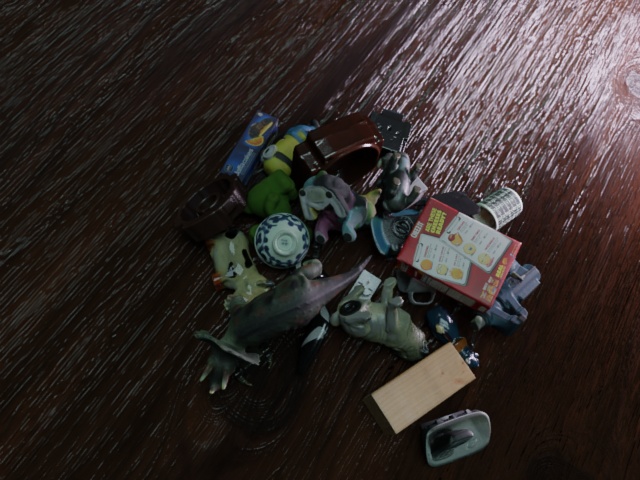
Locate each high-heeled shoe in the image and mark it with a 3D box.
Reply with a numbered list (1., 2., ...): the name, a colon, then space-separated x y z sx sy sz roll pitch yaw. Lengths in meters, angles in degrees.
1. high-heeled shoe: -0.043 0.152 1.159 0.145 0.086 0.249 22 62 5

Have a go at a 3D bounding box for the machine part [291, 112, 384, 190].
1. machine part: 0.039 -0.185 1.241 0.201 0.201 0.087 -25 70 -17

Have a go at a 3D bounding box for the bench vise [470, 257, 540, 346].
1. bench vise: 0.371 0.096 1.215 0.223 0.128 0.241 -40 66 -15

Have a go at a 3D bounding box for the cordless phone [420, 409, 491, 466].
1. cordless phone: 0.281 0.376 1.050 0.147 0.184 0.089 -13 66 -13

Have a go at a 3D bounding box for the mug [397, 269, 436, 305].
1. mug: 0.240 0.093 1.221 0.107 0.080 0.109 4 67 -15

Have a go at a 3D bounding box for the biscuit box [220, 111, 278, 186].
1. biscuit box: -0.170 -0.216 1.303 0.063 0.059 0.202 24 67 3

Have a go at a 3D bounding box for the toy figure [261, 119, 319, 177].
1. toy figure: -0.065 -0.219 1.309 0.089 0.082 0.180 43 65 14

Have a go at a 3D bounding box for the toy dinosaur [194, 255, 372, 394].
1. toy dinosaur: -0.078 0.138 1.025 0.405 0.192 0.131 -33 104 7

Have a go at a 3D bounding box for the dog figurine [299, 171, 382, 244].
1. dog figurine: 0.059 -0.088 1.212 0.219 0.109 0.191 -46 118 -52

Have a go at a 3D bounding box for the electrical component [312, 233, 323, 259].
1. electrical component: -0.003 -0.004 1.235 0.021 0.063 0.094 9 50 2

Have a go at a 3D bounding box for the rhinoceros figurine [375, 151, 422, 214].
1. rhinoceros figurine: 0.175 -0.136 1.218 0.073 0.112 0.190 17 44 -12

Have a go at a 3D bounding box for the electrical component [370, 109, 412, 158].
1. electrical component: 0.170 -0.268 1.374 0.115 0.058 0.134 17 67 -2

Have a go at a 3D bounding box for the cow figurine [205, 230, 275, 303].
1. cow figurine: -0.174 0.068 1.175 0.127 0.085 0.195 -15 70 -7

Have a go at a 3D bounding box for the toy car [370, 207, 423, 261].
1. toy car: 0.185 -0.015 1.243 0.162 0.103 0.109 -13 79 -16

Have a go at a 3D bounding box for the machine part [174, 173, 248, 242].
1. machine part: -0.237 -0.071 1.182 0.179 0.180 0.056 -51 124 -22

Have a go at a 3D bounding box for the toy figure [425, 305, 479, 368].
1. toy figure: 0.293 0.217 1.186 0.064 0.057 0.154 -21 70 -29

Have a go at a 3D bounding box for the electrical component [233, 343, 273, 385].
1. electrical component: -0.148 0.252 1.122 0.078 0.045 0.102 30 61 36

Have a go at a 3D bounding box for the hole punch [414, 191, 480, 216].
1. hole punch: 0.313 -0.055 1.297 0.142 0.092 0.116 -16 37 -9

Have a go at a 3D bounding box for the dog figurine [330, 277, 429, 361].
1. dog figurine: 0.128 0.197 1.134 0.172 0.190 0.121 -14 29 16

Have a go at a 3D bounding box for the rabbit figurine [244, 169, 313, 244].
1. rabbit figurine: -0.093 -0.050 1.214 0.159 0.121 0.170 -34 81 -14
